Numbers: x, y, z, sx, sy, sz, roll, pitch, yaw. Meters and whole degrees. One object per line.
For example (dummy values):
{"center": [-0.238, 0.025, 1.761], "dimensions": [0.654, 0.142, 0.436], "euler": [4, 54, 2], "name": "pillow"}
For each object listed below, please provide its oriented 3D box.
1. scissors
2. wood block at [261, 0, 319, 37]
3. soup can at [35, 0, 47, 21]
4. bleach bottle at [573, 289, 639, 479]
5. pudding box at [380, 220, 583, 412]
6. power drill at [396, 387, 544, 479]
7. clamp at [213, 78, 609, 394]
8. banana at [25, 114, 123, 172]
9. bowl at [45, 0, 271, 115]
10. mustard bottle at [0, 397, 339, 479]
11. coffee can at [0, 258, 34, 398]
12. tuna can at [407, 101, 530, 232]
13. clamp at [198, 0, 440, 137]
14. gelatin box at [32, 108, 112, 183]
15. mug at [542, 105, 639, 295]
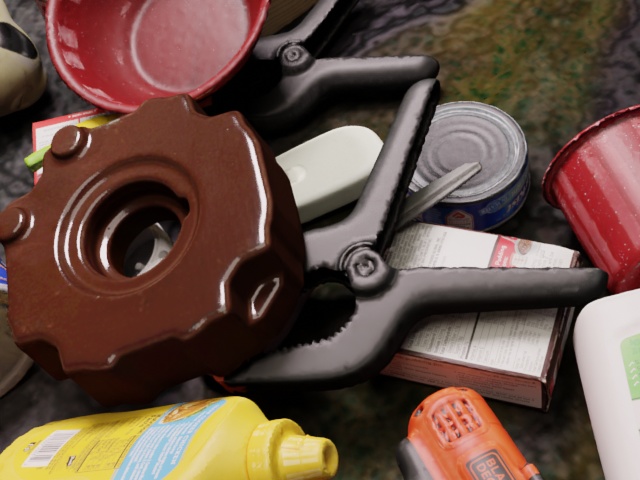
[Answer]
{"center": [-0.004, 0.001, 0.644], "dimensions": [0.201, 0.016, 0.096], "euler": [-43, 48, -2], "name": "scissors"}
{"center": [-0.090, -0.250, 0.826], "dimensions": [0.090, 0.091, 0.206], "euler": [-38, 55, -16], "name": "wood block"}
{"center": [-0.171, -0.176, 0.781], "dimensions": [0.068, 0.102, 0.068], "euler": [-6, 53, 8], "name": "soup can"}
{"center": [0.195, 0.140, 0.498], "dimensions": [0.102, 0.068, 0.251], "euler": [-10, 56, 3], "name": "bleach bottle"}
{"center": [0.085, 0.040, 0.609], "dimensions": [0.114, 0.039, 0.090], "euler": [9, 59, 22], "name": "pudding box"}
{"center": [0.041, 0.178, 0.508], "dimensions": [0.187, 0.057, 0.184], "euler": [-24, 50, -9], "name": "power drill"}
{"center": [0.037, 0.024, 0.583], "dimensions": [0.210, 0.036, 0.165], "euler": [-41, 64, -6], "name": "clamp"}
{"center": [-0.094, -0.042, 0.670], "dimensions": [0.198, 0.037, 0.069], "euler": [19, 71, 29], "name": "banana"}
{"center": [-0.097, -0.148, 0.702], "dimensions": [0.162, 0.055, 0.162], "euler": [-5, 74, 18], "name": "bowl"}
{"center": [-0.078, 0.118, 0.531], "dimensions": [0.192, 0.058, 0.096], "euler": [-13, 18, 28], "name": "mustard bottle"}
{"center": [-0.246, 0.028, 0.650], "dimensions": [0.102, 0.103, 0.140], "euler": [-35, 55, -14], "name": "coffee can"}
{"center": [0.089, -0.046, 0.673], "dimensions": [0.086, 0.034, 0.086], "euler": [-6, 54, 8], "name": "tuna can"}
{"center": [-0.014, -0.129, 0.753], "dimensions": [0.171, 0.039, 0.120], "euler": [-19, 51, -1], "name": "clamp"}
{"center": [-0.157, -0.049, 0.732], "dimensions": [0.073, 0.030, 0.089], "euler": [-14, 53, 1], "name": "gelatin box"}
{"center": [0.194, -0.016, 0.603], "dimensions": [0.117, 0.093, 0.081], "euler": [2, 51, -33], "name": "mug"}
